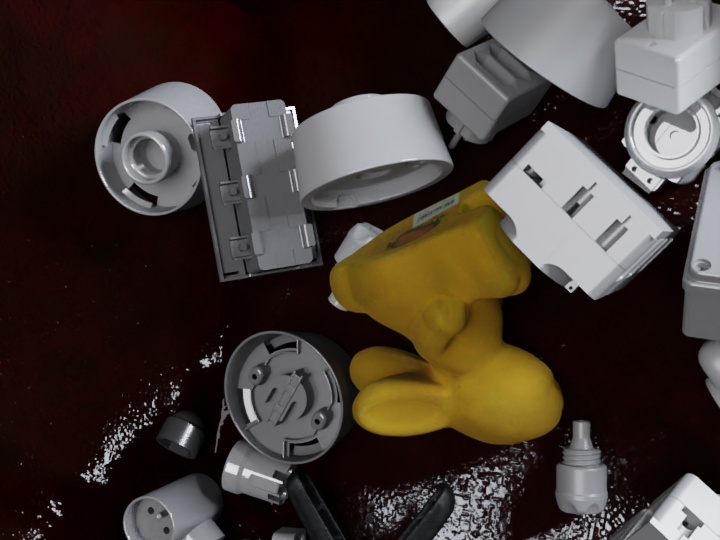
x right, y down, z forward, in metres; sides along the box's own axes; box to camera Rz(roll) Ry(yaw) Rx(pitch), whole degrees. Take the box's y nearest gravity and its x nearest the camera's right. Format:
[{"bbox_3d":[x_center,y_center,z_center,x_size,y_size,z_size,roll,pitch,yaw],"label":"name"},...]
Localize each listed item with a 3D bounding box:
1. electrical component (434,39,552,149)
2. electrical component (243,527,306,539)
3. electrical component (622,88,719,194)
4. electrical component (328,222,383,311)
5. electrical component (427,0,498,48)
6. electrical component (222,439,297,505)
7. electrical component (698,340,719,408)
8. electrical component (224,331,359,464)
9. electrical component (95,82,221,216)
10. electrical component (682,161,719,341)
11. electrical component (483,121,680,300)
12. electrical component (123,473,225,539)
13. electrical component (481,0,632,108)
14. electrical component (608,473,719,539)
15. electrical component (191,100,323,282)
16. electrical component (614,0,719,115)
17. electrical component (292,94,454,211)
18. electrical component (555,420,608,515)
[{"bbox_3d":[0.084,-0.112,0.734,0.047,0.066,0.076,45,135,13],"label":"electrical component"},{"bbox_3d":[-0.071,0.232,0.805,0.057,0.058,0.078,-1,92,18],"label":"electrical component"},{"bbox_3d":[0.201,-0.087,0.690,0.058,0.057,0.078,41,105,15],"label":"electrical component"},{"bbox_3d":[0.000,0.000,0.777,0.043,0.043,0.062,36,104,16],"label":"electrical component"},{"bbox_3d":[0.078,-0.208,0.739,0.077,0.044,0.079,-40,79,17],"label":"electrical component"},{"bbox_3d":[-0.076,0.154,0.814,0.046,0.040,0.040,17,98,13],"label":"electrical component"},{"bbox_3d":[0.259,0.076,0.676,0.059,0.054,0.095,-38,79,18],"label":"electrical component"},{"bbox_3d":[-0.049,0.091,0.787,0.099,0.064,0.099,1,92,21],"label":"electrical component"},{"bbox_3d":[-0.153,-0.092,0.832,0.099,0.064,0.099,5,107,16],"label":"electrical component"},{"bbox_3d":[0.255,-0.008,0.644,0.109,0.108,0.056,8,137,20],"label":"electrical component"},{"bbox_3d":[0.139,-0.033,0.666,0.089,0.150,0.061,47,106,13],"label":"electrical component"},{"bbox_3d":[-0.129,0.198,0.815,0.044,0.077,0.079,-45,78,16],"label":"electrical component"},{"bbox_3d":[0.131,-0.149,0.693,0.099,0.099,0.064,41,99,15],"label":"electrical component"},{"bbox_3d":[0.238,0.223,0.659,0.186,0.060,0.105,43,142,14],"label":"electrical component"},{"bbox_3d":[-0.071,-0.058,0.784,0.079,0.063,0.121,-10,88,-20],"label":"electrical component"},{"bbox_3d":[0.190,-0.145,0.641,0.047,0.066,0.076,32,148,42],"label":"electrical component"},{"bbox_3d":[0.005,-0.086,0.740,0.108,0.108,0.060,-17,80,20],"label":"electrical component"},{"bbox_3d":[0.150,0.133,0.730,0.035,0.035,0.061,0,90,21],"label":"electrical component"}]
